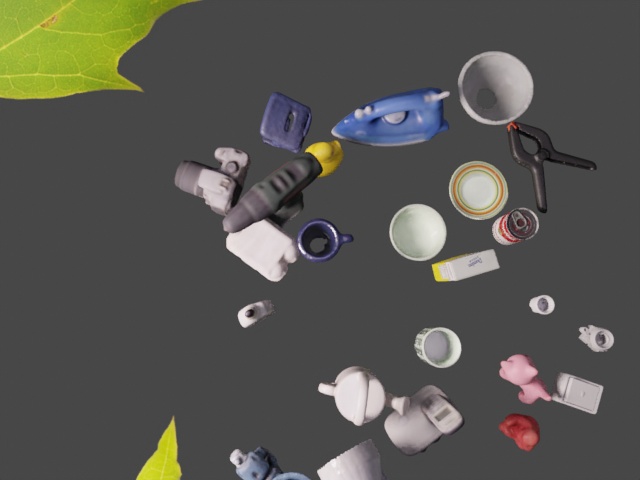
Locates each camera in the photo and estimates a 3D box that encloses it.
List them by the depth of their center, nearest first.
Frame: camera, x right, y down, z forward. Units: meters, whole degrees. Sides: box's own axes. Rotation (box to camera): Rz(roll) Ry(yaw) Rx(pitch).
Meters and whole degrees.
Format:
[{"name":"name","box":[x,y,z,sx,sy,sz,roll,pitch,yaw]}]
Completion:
[{"name":"camera","box":[-0.234,-0.140,1.233,0.137,0.101,0.143,19,83,2]}]

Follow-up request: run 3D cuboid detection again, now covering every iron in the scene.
[{"name":"iron","box":[0.153,-0.273,1.234,0.258,0.141,0.119,-11,83,-2]}]

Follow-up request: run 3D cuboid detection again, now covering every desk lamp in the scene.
[{"name":"desk lamp","box":[0.088,0.481,1.104,0.118,0.213,0.203,-30,84,-4]}]

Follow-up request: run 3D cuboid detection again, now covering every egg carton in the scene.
[{"name":"egg carton","box":[-0.120,0.012,1.232,0.150,0.069,0.107,35,84,4]}]

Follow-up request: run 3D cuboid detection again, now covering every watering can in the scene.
[{"name":"watering can","box":[0.087,0.309,1.135,0.173,0.194,0.101,-11,83,-2]}]

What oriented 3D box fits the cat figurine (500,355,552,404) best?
[{"name":"cat figurine","box":[0.425,0.283,1.180,0.067,0.118,0.128,-42,85,-5]}]

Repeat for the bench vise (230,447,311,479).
[{"name":"bench vise","box":[-0.094,0.496,1.097,0.207,0.219,0.121,21,83,2]}]

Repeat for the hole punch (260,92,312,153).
[{"name":"hole punch","box":[-0.072,-0.258,1.254,0.101,0.091,0.109,17,83,2]}]

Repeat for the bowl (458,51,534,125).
[{"name":"bowl","box":[0.382,-0.329,1.277,0.167,0.074,0.167,0,83,-1]}]

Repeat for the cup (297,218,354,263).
[{"name":"cup","box":[0.011,0.004,1.221,0.117,0.095,0.092,-6,83,-1]}]

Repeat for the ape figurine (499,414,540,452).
[{"name":"ape figurine","box":[0.422,0.398,1.179,0.076,0.092,0.078,-14,83,-2]}]

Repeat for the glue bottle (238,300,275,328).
[{"name":"glue bottle","box":[-0.134,0.149,1.162,0.078,0.173,0.037,-28,84,-4]}]

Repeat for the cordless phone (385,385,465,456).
[{"name":"cordless phone","box":[0.210,0.367,1.133,0.147,0.185,0.094,-41,85,-5]}]

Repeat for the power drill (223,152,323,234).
[{"name":"power drill","box":[-0.092,-0.081,1.173,0.230,0.208,0.075,-42,85,-5]}]

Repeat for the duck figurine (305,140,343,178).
[{"name":"duck figurine","box":[0.003,-0.183,1.249,0.104,0.086,0.077,-28,84,-4]}]
